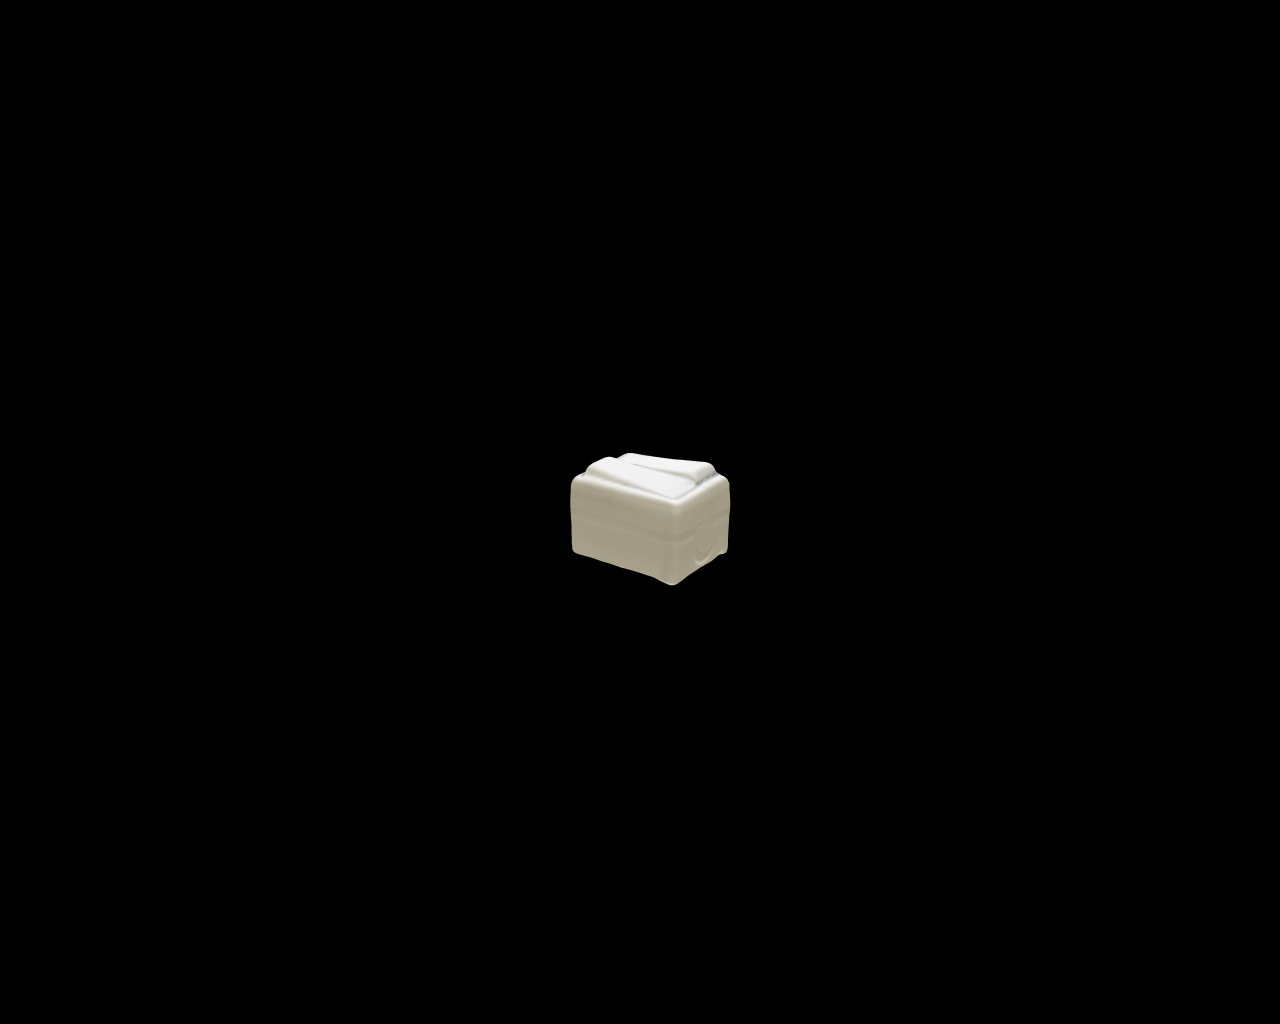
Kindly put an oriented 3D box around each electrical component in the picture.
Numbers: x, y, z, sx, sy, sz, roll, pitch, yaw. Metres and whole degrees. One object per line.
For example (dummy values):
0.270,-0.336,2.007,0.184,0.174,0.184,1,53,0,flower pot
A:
0.001,-0.003,0.650,0.096,0.061,0.062,16,27,34,electrical component
